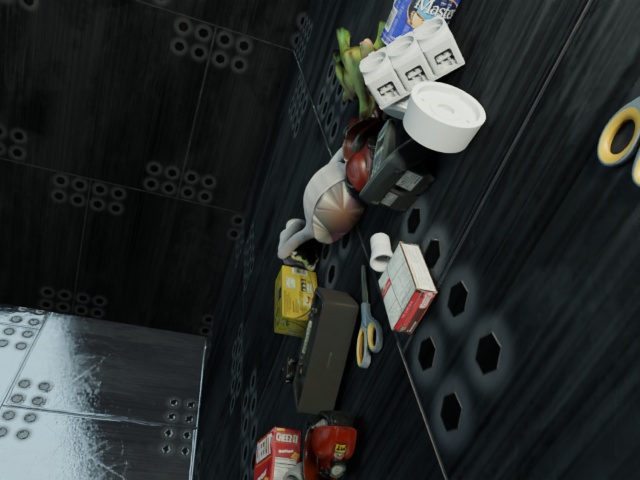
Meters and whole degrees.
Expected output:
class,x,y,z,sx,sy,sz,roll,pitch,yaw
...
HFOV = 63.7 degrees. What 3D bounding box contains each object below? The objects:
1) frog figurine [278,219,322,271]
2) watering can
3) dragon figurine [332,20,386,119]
class,x,y,z,sx,sy,sz,roll,pitch,yaw
frog figurine,-0.066,0.009,1.386,0.160,0.123,0.136,-159,63,-63
watering can,0.004,-0.059,1.180,0.344,0.103,0.228,-60,20,15
dragon figurine,0.088,-0.344,1.191,0.404,0.122,0.246,97,174,-72
